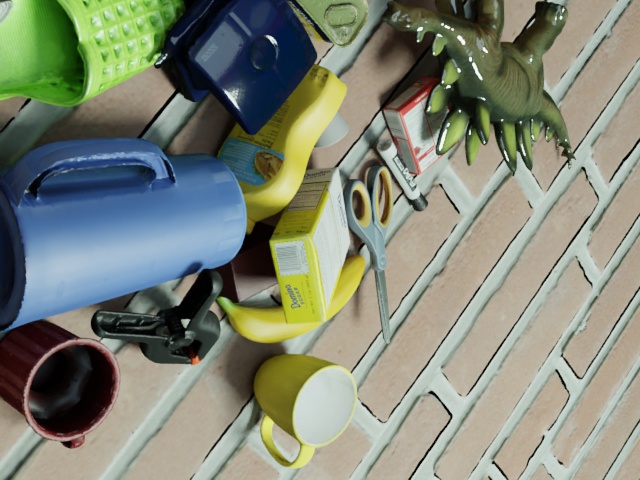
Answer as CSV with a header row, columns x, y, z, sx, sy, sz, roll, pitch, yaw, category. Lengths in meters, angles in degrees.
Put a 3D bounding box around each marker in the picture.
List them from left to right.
x,y,z,sx,sy,sz,roll,pitch,yaw,category
0.095,-0.071,1.210,0.020,0.020,0.121,-54,139,-16,marker

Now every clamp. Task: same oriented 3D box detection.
x,y,z,sx,sy,sz,roll,pitch,yaw,category
-0.128,0.076,0.994,0.171,0.120,0.039,51,21,-68,clamp

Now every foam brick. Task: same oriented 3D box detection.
x,y,z,sx,sy,sz,roll,pitch,yaw,category
-0.072,0.022,1.075,0.078,0.053,0.051,-25,118,-34,foam brick

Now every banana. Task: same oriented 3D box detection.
x,y,z,sx,sy,sz,roll,pitch,yaw,category
-0.023,0.069,1.144,0.197,0.037,0.070,-15,113,-38,banana

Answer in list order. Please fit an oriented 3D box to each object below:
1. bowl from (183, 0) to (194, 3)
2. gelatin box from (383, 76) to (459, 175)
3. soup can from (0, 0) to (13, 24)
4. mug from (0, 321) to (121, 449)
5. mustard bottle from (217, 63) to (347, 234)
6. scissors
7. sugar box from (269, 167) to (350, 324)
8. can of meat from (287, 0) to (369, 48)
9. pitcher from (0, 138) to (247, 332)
x,y,z,sx,sy,sz,roll,pitch,yaw,category
-0.087,-0.287,0.928,0.162,0.055,0.162,-45,169,-11,bowl
0.115,-0.129,1.213,0.073,0.030,0.089,-41,127,-27,gelatin box
-0.284,-0.194,0.781,0.068,0.069,0.102,-42,96,-25,soup can
-0.234,0.130,0.943,0.093,0.082,0.117,-27,119,-33,mug
-0.053,-0.081,1.030,0.058,0.096,0.191,34,80,-53,mustard bottle
0.054,0.016,1.181,0.096,0.016,0.202,4,88,-52,scissors
-0.007,0.002,1.067,0.176,0.048,0.093,-73,156,-65,sugar box
-0.016,-0.235,1.026,0.102,0.084,0.057,43,74,-41,can of meat
-0.180,-0.017,0.911,0.242,0.149,0.145,-13,100,-43,pitcher
